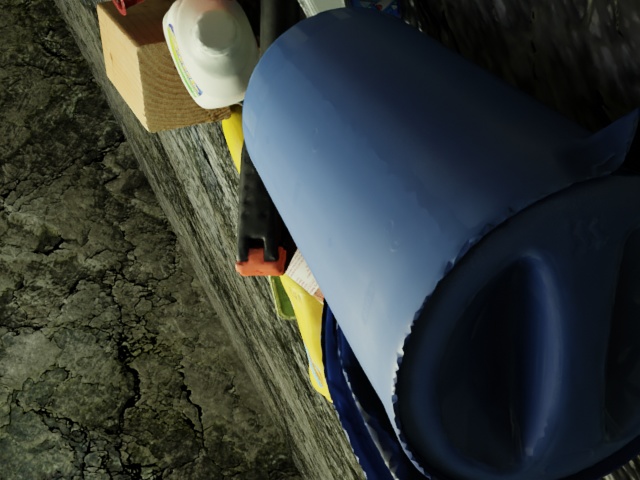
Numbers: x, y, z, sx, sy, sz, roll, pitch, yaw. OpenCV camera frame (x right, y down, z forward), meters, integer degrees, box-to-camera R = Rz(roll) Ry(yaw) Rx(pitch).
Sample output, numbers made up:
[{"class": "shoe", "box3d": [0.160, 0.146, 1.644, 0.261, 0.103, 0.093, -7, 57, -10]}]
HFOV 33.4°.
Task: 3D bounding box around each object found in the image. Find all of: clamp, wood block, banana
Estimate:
[{"class": "clamp", "box3d": [-0.023, -0.057, 0.715, 0.164, 0.036, 0.210, 72, -159, -55]}, {"class": "wood block", "box3d": [-0.169, -0.193, 1.129, 0.206, 0.090, 0.091, -132, 34, -57]}, {"class": "banana", "box3d": [-0.055, -0.062, 1.097, 0.198, 0.037, 0.069, 66, -166, 2]}]

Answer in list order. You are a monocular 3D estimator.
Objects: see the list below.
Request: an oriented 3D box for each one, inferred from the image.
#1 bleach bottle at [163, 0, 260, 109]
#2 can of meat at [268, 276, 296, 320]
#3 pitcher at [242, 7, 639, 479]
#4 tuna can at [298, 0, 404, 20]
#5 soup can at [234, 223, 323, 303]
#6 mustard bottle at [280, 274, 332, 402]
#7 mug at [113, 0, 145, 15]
[{"class": "bleach bottle", "box3d": [-0.083, -0.156, 0.824, 0.251, 0.068, 0.102, -141, 30, -83]}, {"class": "can of meat", "box3d": [-0.027, 0.015, 1.011, 0.102, 0.057, 0.084, 80, 176, -55]}, {"class": "pitcher", "box3d": [0.044, -0.006, 0.458, 0.145, 0.149, 0.243, 63, 175, -34]}, {"class": "tuna can", "box3d": [0.011, -0.144, 0.573, 0.086, 0.033, 0.086, 61, 169, 20]}, {"class": "soup can", "box3d": [-0.005, 0.001, 0.800, 0.102, 0.068, 0.068, 38, 167, 3]}, {"class": "mustard bottle", "box3d": [0.009, 0.080, 0.923, 0.096, 0.058, 0.191, -109, 4, -50]}, {"class": "mug", "box3d": [-0.175, -0.280, 1.027, 0.117, 0.081, 0.093, 52, 164, 49]}]
